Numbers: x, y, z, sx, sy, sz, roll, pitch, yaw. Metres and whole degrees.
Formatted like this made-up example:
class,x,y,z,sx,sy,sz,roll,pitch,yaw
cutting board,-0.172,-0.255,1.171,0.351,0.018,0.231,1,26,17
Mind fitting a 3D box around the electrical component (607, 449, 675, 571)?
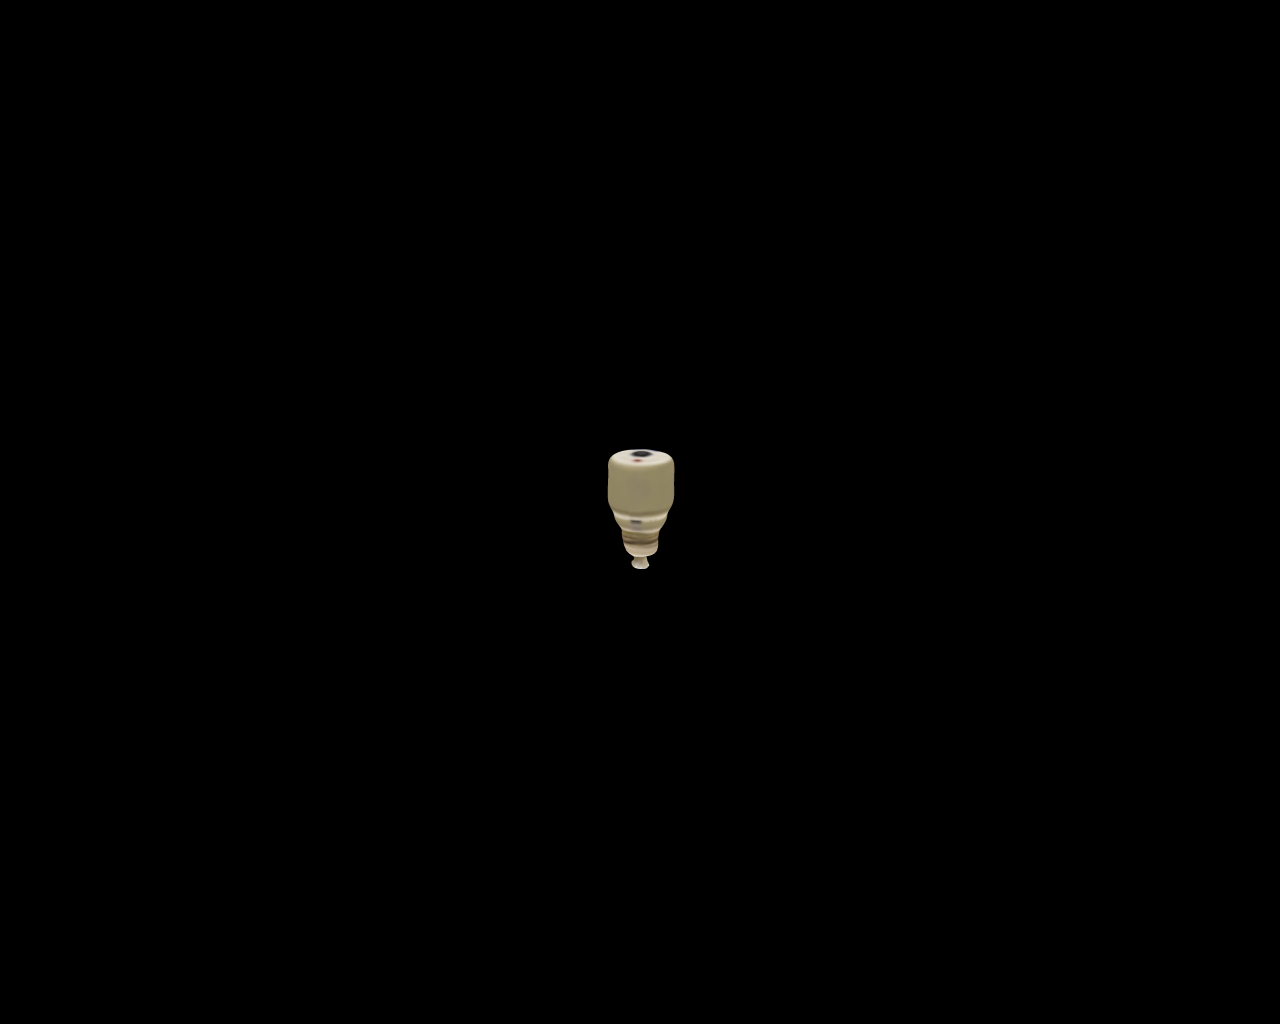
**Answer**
class,x,y,z,sx,sy,sz,roll,pitch,yaw
electrical component,0.001,-0.003,0.650,0.040,0.078,0.040,0,19,0
